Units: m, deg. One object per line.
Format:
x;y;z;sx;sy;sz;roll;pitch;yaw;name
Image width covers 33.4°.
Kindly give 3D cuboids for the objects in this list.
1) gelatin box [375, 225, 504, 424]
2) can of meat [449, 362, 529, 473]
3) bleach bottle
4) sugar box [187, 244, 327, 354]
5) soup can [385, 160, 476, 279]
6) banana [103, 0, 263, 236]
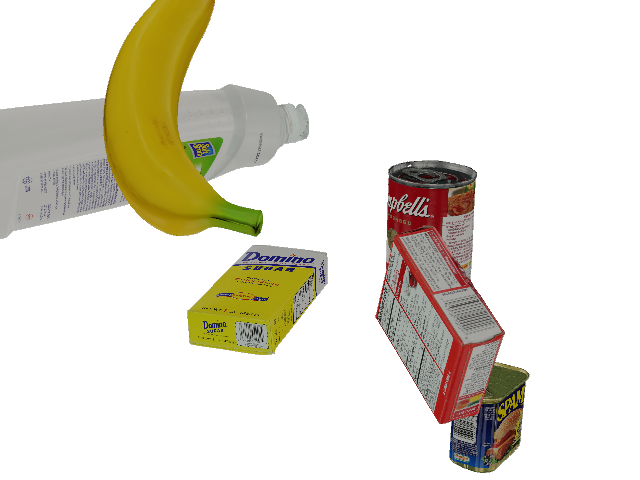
0.067;0.048;0.612;0.030;0.073;0.089;-13;48;-19;gelatin box
0.176;0.185;1.120;0.058;0.084;0.101;12;18;31;can of meat
-0.131;-0.067;0.806;0.250;0.068;0.103;-11;-27;-21;bleach bottle
-0.062;0.058;1.134;0.093;0.048;0.176;6;27;17;sugar box
0.085;-0.005;0.832;0.068;0.102;0.068;1;20;0;soup can
-0.078;-0.068;0.550;0.069;0.198;0.037;-4;-40;-11;banana
